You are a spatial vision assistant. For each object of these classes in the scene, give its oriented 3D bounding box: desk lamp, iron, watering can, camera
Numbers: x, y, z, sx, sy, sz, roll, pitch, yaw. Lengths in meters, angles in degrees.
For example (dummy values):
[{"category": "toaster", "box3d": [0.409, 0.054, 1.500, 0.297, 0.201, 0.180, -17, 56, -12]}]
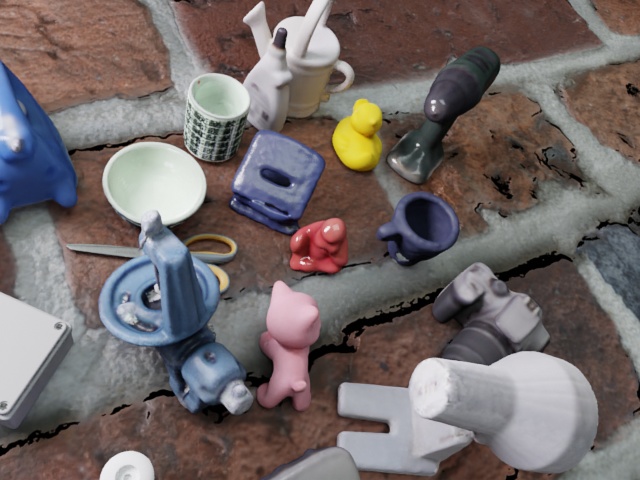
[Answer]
[{"category": "desk lamp", "box3d": [0.143, 0.185, 0.602, 0.203, 0.213, 0.118, 9, 58, -13]}, {"category": "iron", "box3d": [-0.376, -0.154, 0.676, 0.119, 0.141, 0.258, -19, 68, -27]}, {"category": "watering can", "box3d": [-0.030, -0.282, 0.837, 0.173, 0.194, 0.101, 10, 57, -13]}, {"category": "camera", "box3d": [0.208, 0.117, 0.734, 0.137, 0.100, 0.143, -37, 76, -32]}]

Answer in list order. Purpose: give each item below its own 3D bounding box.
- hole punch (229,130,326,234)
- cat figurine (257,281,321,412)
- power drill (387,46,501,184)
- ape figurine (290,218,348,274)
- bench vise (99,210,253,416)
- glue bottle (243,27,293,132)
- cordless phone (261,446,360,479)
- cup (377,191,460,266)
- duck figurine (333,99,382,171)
[{"category": "hole punch", "box3d": [-0.056, -0.077, 0.768, 0.108, 0.091, 0.101, 24, 56, -3]}, {"category": "cat figurine", "box3d": [-0.029, 0.116, 0.644, 0.067, 0.117, 0.127, 4, 59, -16]}, {"category": "power drill", "box3d": [0.178, -0.181, 0.837, 0.075, 0.208, 0.230, 36, 56, 5]}, {"category": "ape figurine", "box3d": [0.007, 0.003, 0.740, 0.077, 0.092, 0.076, 41, 56, 9]}, {"category": "bench vise", "box3d": [-0.129, 0.070, 0.577, 0.207, 0.219, 0.122, 33, 56, 3]}, {"category": "glue bottle", "box3d": [-0.069, -0.226, 0.803, 0.078, 0.173, 0.037, 45, 57, 11]}, {"category": "cordless phone", "box3d": [-0.013, 0.247, 0.530, 0.148, 0.185, 0.094, -25, 70, -29]}, {"category": "cup", "box3d": [0.119, -0.002, 0.779, 0.118, 0.095, 0.091, -12, 65, -24]}, {"category": "duck figurine", "box3d": [0.066, -0.164, 0.864, 0.078, 0.086, 0.104, 1, 60, -18]}]
